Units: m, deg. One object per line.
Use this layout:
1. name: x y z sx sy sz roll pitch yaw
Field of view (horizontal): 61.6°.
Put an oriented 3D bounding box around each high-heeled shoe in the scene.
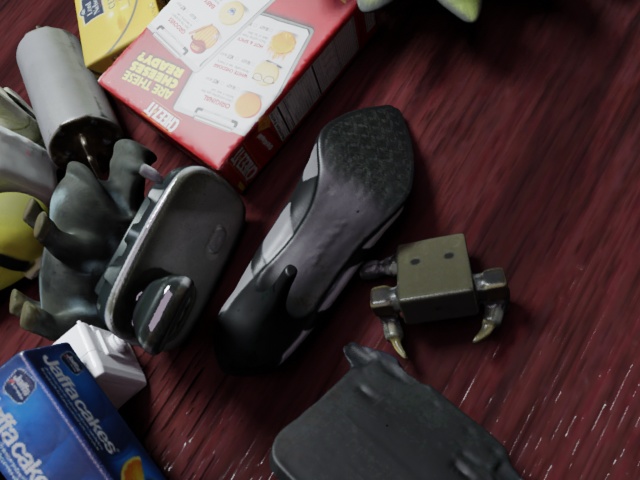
1. high-heeled shoe: -0.001 -0.001 0.438 0.086 0.145 0.249 33 51 3

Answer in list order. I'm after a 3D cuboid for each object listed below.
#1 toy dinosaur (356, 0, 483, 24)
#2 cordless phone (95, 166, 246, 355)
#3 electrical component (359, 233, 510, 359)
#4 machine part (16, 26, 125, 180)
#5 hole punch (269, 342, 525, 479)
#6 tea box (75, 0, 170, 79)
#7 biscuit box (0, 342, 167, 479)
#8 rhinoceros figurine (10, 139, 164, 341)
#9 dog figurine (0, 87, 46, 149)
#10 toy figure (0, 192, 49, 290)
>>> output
1. toy dinosaur: 0.107 -0.268 0.453 0.472 0.105 0.198 3 56 5
2. cordless phone: -0.101 0.010 0.385 0.089 0.184 0.146 29 78 -14
3. electrical component: 0.082 0.038 0.386 0.102 0.045 0.078 -15 35 11
4. machine part: -0.272 -0.153 0.583 0.079 0.079 0.243 -35 61 3
5. hole punch: 0.040 0.150 0.336 0.142 0.092 0.116 33 48 32
6. tea box: -0.215 -0.252 0.610 0.098 0.068 0.170 -27 62 7
7. biscuit box: -0.152 0.167 0.364 0.059 0.063 0.203 -39 83 1
8. rhinoceros figurine: -0.197 0.001 0.471 0.073 0.112 0.190 10 83 53
9. dog figurine: -0.409 -0.097 0.571 0.172 0.121 0.190 42 87 -9
10. toy figure: -0.340 0.020 0.524 0.180 0.089 0.082 -23 69 7
